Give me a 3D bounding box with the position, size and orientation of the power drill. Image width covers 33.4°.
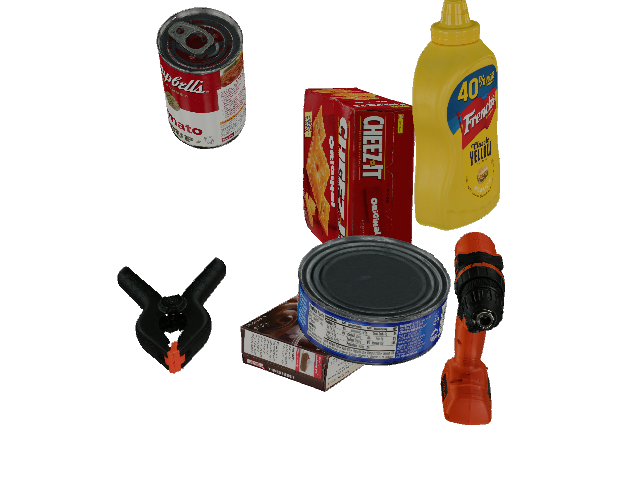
[{"bbox_3d":[0.168,0.104,1.165,0.057,0.188,0.184,5,24,4],"label":"power drill"}]

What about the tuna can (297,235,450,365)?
[{"bbox_3d":[0.029,0.033,0.606,0.086,0.034,0.086,3,31,-2],"label":"tuna can"}]

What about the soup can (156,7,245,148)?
[{"bbox_3d":[-0.096,-0.132,0.878,0.068,0.068,0.102,0,-31,-2],"label":"soup can"}]

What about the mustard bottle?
[{"bbox_3d":[0.117,-0.112,0.920,0.058,0.192,0.096,17,32,39],"label":"mustard bottle"}]

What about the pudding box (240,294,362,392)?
[{"bbox_3d":[-0.001,0.083,0.924,0.090,0.039,0.113,14,26,30],"label":"pudding box"}]

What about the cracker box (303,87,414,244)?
[{"bbox_3d":[0.035,-0.070,1.116,0.072,0.164,0.214,-3,14,-12],"label":"cracker box"}]

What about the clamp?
[{"bbox_3d":[-0.148,0.073,1.145,0.120,0.039,0.171,-16,39,-9],"label":"clamp"}]
